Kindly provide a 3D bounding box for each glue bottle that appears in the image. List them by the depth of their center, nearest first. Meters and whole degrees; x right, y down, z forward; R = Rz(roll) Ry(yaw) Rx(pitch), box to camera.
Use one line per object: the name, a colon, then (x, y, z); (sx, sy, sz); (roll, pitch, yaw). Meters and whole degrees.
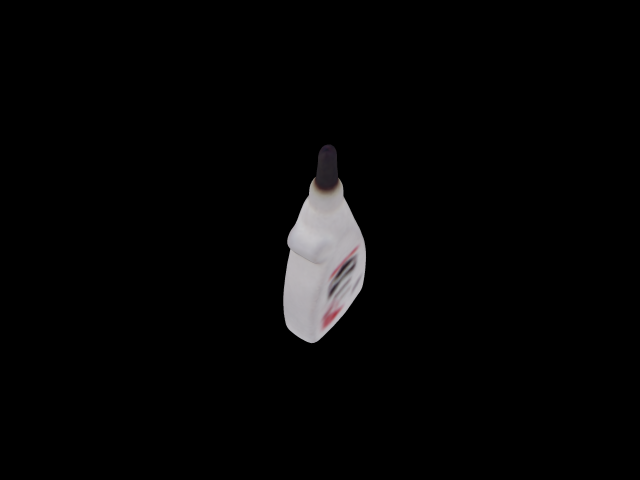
glue bottle: (0.004, 0.001, 0.400); (0.037, 0.173, 0.078); (27, 57, 20)
